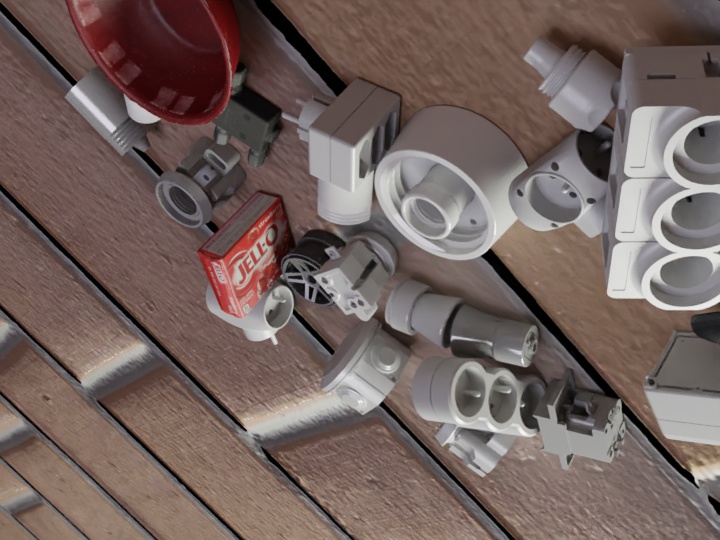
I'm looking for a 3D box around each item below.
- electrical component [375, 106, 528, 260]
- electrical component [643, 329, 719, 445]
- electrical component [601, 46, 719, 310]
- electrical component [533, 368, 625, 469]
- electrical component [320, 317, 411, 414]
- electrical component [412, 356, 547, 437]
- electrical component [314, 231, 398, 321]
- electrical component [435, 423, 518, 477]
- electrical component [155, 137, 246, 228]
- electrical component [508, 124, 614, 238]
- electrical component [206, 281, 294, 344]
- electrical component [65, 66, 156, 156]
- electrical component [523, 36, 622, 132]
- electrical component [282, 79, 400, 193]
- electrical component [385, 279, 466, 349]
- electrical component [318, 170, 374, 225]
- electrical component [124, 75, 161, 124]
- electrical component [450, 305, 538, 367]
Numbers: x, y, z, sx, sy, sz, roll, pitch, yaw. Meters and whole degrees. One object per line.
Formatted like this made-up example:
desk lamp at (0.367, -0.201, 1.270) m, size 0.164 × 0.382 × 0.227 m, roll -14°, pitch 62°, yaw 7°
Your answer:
electrical component at (0.061, -0.056, 0.770) m, size 0.108 × 0.060 × 0.108 m, roll 25°, pitch 144°, yaw 20°
electrical component at (0.248, 0.086, 0.756) m, size 0.096 × 0.061 × 0.061 m, roll 1°, pitch 131°, yaw 43°
electrical component at (0.193, -0.049, 0.620) m, size 0.089 × 0.061 × 0.150 m, roll 0°, pitch 137°, yaw 6°
electrical component at (0.182, 0.126, 0.885) m, size 0.064 × 0.042 × 0.081 m, roll 11°, pitch 138°, yaw 33°
electrical component at (0.004, 0.087, 0.976) m, size 0.051 × 0.080 × 0.080 m, roll 37°, pitch 147°, yaw -7°
electrical component at (0.089, 0.104, 0.891) m, size 0.074 × 0.052 × 0.138 m, roll 0°, pitch 168°, yaw 44°
electrical component at (0.000, 0.000, 0.899) m, size 0.066 × 0.055 × 0.048 m, roll 50°, pitch 145°, yaw -16°
electrical component at (0.105, 0.145, 0.966) m, size 0.057 × 0.058 × 0.078 m, roll 36°, pitch 158°, yaw 6°
electrical component at (-0.142, -0.074, 0.946) m, size 0.058 × 0.057 × 0.078 m, roll 42°, pitch 146°, yaw -4°
electrical component at (0.150, -0.048, 0.710) m, size 0.079 × 0.044 × 0.077 m, roll 42°, pitch 146°, yaw -6°
electrical component at (-0.102, 0.042, 1.056) m, size 0.077 × 0.044 × 0.079 m, roll 12°, pitch 138°, yaw 35°
electrical component at (-0.218, -0.137, 0.957) m, size 0.081 × 0.043 × 0.043 m, roll 47°, pitch 146°, yaw -11°
electrical component at (0.128, -0.116, 0.652) m, size 0.062 × 0.043 × 0.043 m, roll 39°, pitch 147°, yaw 2°
electrical component at (-0.020, -0.105, 0.785) m, size 0.077 × 0.065 × 0.047 m, roll 26°, pitch 144°, yaw 19°
electrical component at (0.055, 0.036, 0.898) m, size 0.055 × 0.045 × 0.045 m, roll 21°, pitch 142°, yaw 26°
electrical component at (-0.012, -0.066, 0.843) m, size 0.043 × 0.043 × 0.081 m, roll 27°, pitch 145°, yaw 18°
electrical component at (-0.183, -0.155, 0.906) m, size 0.044 × 0.044 × 0.065 m, roll 28°, pitch 150°, yaw 16°
electrical component at (0.111, 0.056, 0.872) m, size 0.065 × 0.044 × 0.044 m, roll 11°, pitch 138°, yaw 28°
